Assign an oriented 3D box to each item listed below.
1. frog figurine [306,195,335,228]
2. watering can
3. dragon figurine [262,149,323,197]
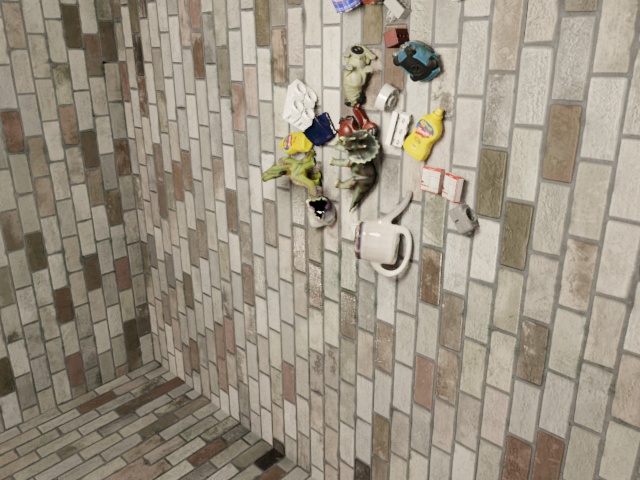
[{"bbox_3d":[0.007,-0.111,2.206,0.138,0.124,0.156,34,162,22],"label":"frog figurine"},{"bbox_3d":[0.242,-0.029,1.962,0.224,0.105,0.344,8,104,15],"label":"watering can"},{"bbox_3d":[-0.119,-0.264,2.122,0.242,0.419,0.120,-10,119,8],"label":"dragon figurine"}]
